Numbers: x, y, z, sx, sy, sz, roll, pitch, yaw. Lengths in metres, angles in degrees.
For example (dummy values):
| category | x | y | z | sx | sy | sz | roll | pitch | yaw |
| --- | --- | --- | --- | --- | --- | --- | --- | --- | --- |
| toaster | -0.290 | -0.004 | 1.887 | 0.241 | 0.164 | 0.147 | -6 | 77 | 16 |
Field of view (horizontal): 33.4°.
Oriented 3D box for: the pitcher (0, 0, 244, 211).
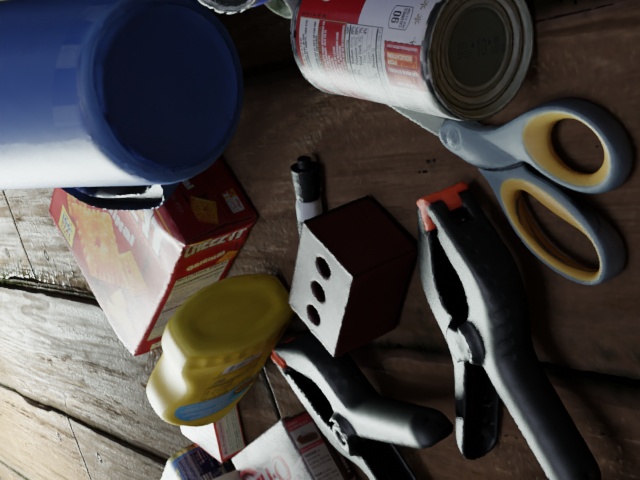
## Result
| category | x | y | z | sx | sy | sz | roll | pitch | yaw |
| --- | --- | --- | --- | --- | --- | --- | --- | --- | --- |
| pitcher | -0.153 | -0.085 | 0.673 | 0.243 | 0.148 | 0.145 | 7 | 98 | 48 |

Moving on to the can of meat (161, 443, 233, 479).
| category | x | y | z | sx | sy | sz | roll | pitch | yaw |
| --- | --- | --- | --- | --- | --- | --- | --- | --- | --- |
| can of meat | -0.109 | 0.247 | 1.015 | 0.084 | 0.057 | 0.102 | 57 | 149 | 21 |

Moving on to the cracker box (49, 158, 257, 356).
| category | x | y | z | sx | sy | sz | roll | pitch | yaw |
| --- | --- | --- | --- | --- | --- | --- | --- | --- | --- |
| cracker box | -0.146 | -0.022 | 0.866 | 0.164 | 0.072 | 0.214 | 57 | 149 | 15 |

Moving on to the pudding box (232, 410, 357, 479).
| category | x | y | z | sx | sy | sz | roll | pitch | yaw |
| --- | --- | --- | --- | --- | --- | --- | --- | --- | --- |
| pudding box | -0.017 | 0.189 | 0.832 | 0.090 | 0.039 | 0.114 | 60 | 143 | 13 |

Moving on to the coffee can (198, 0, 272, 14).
| category | x | y | z | sx | sy | sz | roll | pitch | yaw |
| --- | --- | --- | --- | --- | --- | --- | --- | --- | --- |
| coffee can | 0.009 | -0.161 | 0.440 | 0.103 | 0.140 | 0.103 | 38 | 141 | 40 |

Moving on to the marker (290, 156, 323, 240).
| category | x | y | z | sx | sy | sz | roll | pitch | yaw |
| --- | --- | --- | --- | --- | --- | --- | --- | --- | --- |
| marker | -0.005 | 0.001 | 0.704 | 0.020 | 0.020 | 0.121 | 30 | 134 | 47 |

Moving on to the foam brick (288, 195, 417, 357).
| category | x | y | z | sx | sy | sz | roll | pitch | yaw |
| --- | --- | --- | --- | --- | --- | --- | --- | --- | --- |
| foam brick | 0.019 | 0.022 | 0.647 | 0.053 | 0.051 | 0.078 | 47 | 146 | 30 |

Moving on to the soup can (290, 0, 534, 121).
| category | x | y | z | sx | sy | sz | roll | pitch | yaw |
| --- | --- | --- | --- | --- | --- | --- | --- | --- | --- |
| soup can | 0.042 | -0.096 | 0.508 | 0.102 | 0.068 | 0.068 | 22 | 129 | 51 |

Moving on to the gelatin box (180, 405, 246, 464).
| category | x | y | z | sx | sy | sz | roll | pitch | yaw |
| --- | --- | --- | --- | --- | --- | --- | --- | --- | --- |
| gelatin box | -0.103 | 0.146 | 0.960 | 0.073 | 0.030 | 0.089 | 19 | 126 | 51 |

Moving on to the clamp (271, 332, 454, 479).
| category | x | y | z | sx | sy | sz | roll | pitch | yaw |
| --- | --- | --- | --- | --- | --- | --- | --- | --- | --- |
| clamp | 0.033 | 0.133 | 0.712 | 0.210 | 0.036 | 0.164 | 35 | 147 | 52 |

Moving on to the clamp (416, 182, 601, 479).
| category | x | y | z | sx | sy | sz | roll | pitch | yaw |
| --- | --- | --- | --- | --- | --- | --- | --- | --- | --- |
| clamp | 0.087 | 0.056 | 0.576 | 0.120 | 0.039 | 0.171 | -22 | 87 | 65 |

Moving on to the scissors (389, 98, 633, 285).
| category | x | y | z | sx | sy | sz | roll | pitch | yaw |
| --- | --- | --- | --- | --- | --- | --- | --- | --- | --- |
| scissors | 0.080 | -0.062 | 0.524 | 0.202 | 0.016 | 0.096 | 49 | 145 | 27 |

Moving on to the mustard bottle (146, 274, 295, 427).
| category | x | y | z | sx | sy | sz | roll | pitch | yaw |
| --- | --- | --- | --- | --- | --- | --- | --- | --- | --- |
| mustard bottle | -0.085 | 0.099 | 0.828 | 0.058 | 0.096 | 0.192 | 55 | 149 | 18 |
